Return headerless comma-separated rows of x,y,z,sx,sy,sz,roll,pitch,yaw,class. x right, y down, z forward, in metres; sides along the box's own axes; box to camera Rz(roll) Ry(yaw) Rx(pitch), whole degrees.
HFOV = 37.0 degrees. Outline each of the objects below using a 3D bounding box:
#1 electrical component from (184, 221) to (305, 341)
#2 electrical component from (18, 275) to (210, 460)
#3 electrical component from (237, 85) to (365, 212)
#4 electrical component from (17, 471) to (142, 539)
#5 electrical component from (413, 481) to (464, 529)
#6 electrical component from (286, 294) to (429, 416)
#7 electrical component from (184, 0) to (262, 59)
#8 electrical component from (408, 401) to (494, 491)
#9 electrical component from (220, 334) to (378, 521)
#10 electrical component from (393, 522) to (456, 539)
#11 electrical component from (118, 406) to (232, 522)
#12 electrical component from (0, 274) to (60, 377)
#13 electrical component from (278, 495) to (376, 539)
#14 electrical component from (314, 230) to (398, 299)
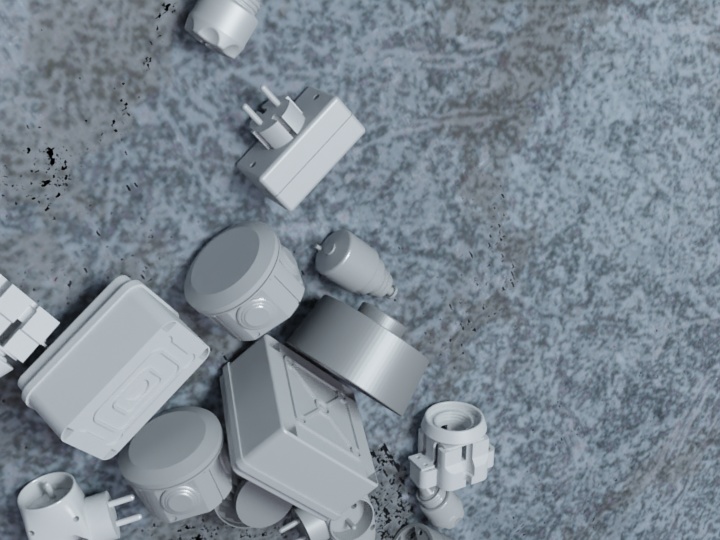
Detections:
-0.084,0.008,0.788,0.080,0.080,0.051,-46,130,-7,electrical component
-0.173,0.068,0.757,0.113,0.057,0.078,-47,154,-6,electrical component
-0.055,-0.101,0.781,0.083,0.047,0.075,-48,124,-6,electrical component
-0.204,0.189,0.804,0.079,0.043,0.077,-17,117,-8,electrical component
0.068,0.207,0.977,0.035,0.035,0.061,-42,120,-9,electrical component
0.003,0.060,0.843,0.108,0.108,0.060,37,82,-34,electrical component
-0.088,-0.180,0.735,0.043,0.043,0.062,31,90,-34,electrical component
0.082,0.153,0.951,0.078,0.058,0.057,-12,117,-26,electrical component
-0.048,0.122,0.829,0.056,0.108,0.109,-40,126,18,electrical component
0.062,0.264,0.984,0.047,0.055,0.055,29,93,-38,electrical component
-0.137,0.146,0.811,0.080,0.080,0.051,-29,125,-17,electrical component
-0.244,0.040,0.730,0.055,0.048,0.066,-51,125,-13,electrical component
-0.032,0.210,0.915,0.079,0.044,0.077,-26,119,-18,electrical component
0.000,0.000,0.855,0.078,0.040,0.040,35,89,-34,electrical component
